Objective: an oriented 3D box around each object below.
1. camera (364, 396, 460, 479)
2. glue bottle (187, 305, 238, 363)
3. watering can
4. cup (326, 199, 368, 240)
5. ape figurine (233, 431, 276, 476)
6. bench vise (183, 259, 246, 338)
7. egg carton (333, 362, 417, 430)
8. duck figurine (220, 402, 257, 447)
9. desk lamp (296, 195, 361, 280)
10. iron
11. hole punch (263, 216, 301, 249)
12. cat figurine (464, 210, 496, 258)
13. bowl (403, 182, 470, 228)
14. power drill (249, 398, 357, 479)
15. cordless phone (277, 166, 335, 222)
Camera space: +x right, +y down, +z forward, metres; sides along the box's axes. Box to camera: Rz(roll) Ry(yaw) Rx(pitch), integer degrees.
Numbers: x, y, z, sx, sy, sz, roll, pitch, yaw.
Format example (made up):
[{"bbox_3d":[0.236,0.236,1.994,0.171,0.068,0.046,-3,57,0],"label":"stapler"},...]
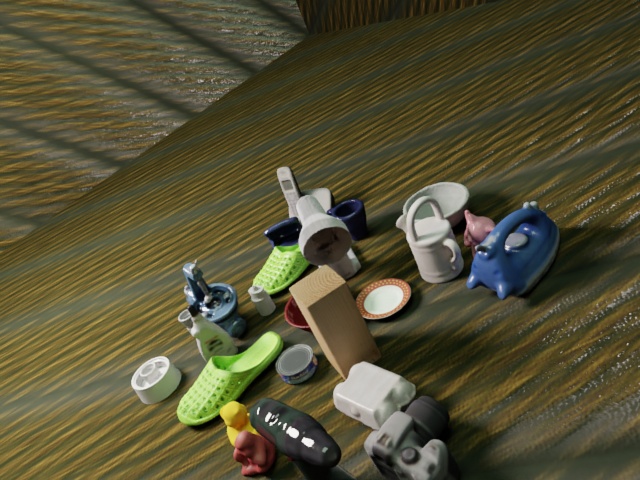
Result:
[{"bbox_3d":[0.157,0.317,0.910,0.142,0.101,0.137,12,47,46],"label":"camera"},{"bbox_3d":[-0.257,0.213,1.307,0.078,0.173,0.037,-35,32,-14],"label":"glue bottle"},{"bbox_3d":[0.235,-0.009,1.256,0.172,0.194,0.101,3,42,40],"label":"watering can"},{"bbox_3d":[0.077,-0.047,1.531,0.117,0.095,0.092,0,40,37],"label":"cup"},{"bbox_3d":[-0.124,0.380,1.034,0.076,0.092,0.077,-39,33,-20],"label":"ape figurine"},{"bbox_3d":[-0.294,0.140,1.401,0.206,0.220,0.122,-1,39,36],"label":"bench vise"},{"bbox_3d":[0.097,0.285,1.035,0.149,0.069,0.107,11,46,46],"label":"egg carton"},{"bbox_3d":[-0.151,0.350,1.104,0.104,0.086,0.078,6,43,42],"label":"duck figurine"},{"bbox_3d":[0.013,0.005,1.383,0.118,0.214,0.203,-26,31,0],"label":"desk lamp"},{"bbox_3d":[0.402,0.000,1.170,0.259,0.142,0.118,-41,34,-24],"label":"iron"},{"bbox_3d":[-0.107,-0.028,1.644,0.108,0.091,0.101,-25,31,2],"label":"hole punch"},{"bbox_3d":[0.350,-0.021,1.264,0.067,0.118,0.127,-23,31,5],"label":"cat figurine"},{"bbox_3d":[0.295,-0.068,1.420,0.167,0.075,0.167,-19,31,12],"label":"bowl"},{"bbox_3d":[-0.014,0.340,0.897,0.076,0.209,0.228,-42,34,-25],"label":"power drill"},{"bbox_3d":[-0.043,-0.134,1.665,0.147,0.185,0.094,-8,35,28],"label":"cordless phone"}]
